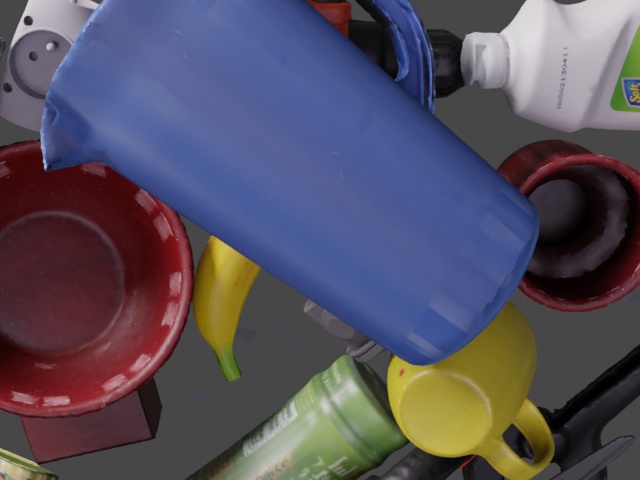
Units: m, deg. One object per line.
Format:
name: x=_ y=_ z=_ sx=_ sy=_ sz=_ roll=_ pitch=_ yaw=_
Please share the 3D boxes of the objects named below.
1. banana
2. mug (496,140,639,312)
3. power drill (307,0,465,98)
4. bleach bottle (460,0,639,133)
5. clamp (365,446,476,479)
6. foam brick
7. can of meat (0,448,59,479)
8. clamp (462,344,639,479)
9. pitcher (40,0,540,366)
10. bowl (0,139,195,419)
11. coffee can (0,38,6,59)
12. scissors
banana: x=-0.021 y=-0.007 z=0.659 sx=0.069 sy=0.037 sz=0.198 roll=36 pitch=101 yaw=-17
mug: x=0.134 y=-0.014 z=0.639 sx=0.117 sy=0.081 sz=0.093 roll=-1 pitch=106 yaw=-2
power drill: x=-0.003 y=-0.167 z=0.601 sx=0.184 sy=0.057 sz=0.188 roll=-1 pitch=106 yaw=-2
bleach bottle: x=0.205 y=-0.113 z=0.607 sx=0.250 sy=0.068 sz=0.102 roll=-3 pitch=108 yaw=-8
clamp: x=0.033 y=0.163 z=0.640 sx=0.171 sy=0.120 sz=0.039 roll=-37 pitch=81 yaw=-25
foam brick: x=-0.146 y=0.102 z=0.676 sx=0.078 sy=0.053 sz=0.051 roll=-12 pitch=106 yaw=2
can of meat: x=-0.224 y=0.170 z=0.669 sx=0.102 sy=0.057 sz=0.084 roll=19 pitch=79 yaw=11
clamp: x=0.137 y=0.120 z=0.701 sx=0.164 sy=0.036 sz=0.210 roll=16 pitch=109 yaw=3
pitcher: x=-0.005 y=-0.053 z=0.546 sx=0.242 sy=0.145 sz=0.149 roll=37 pitch=120 yaw=-10
bowl: x=-0.158 y=0.024 z=0.634 sx=0.162 sy=0.055 sz=0.162 roll=2 pitch=83 yaw=-15
coffee can: x=-0.261 y=-0.108 z=0.585 sx=0.140 sy=0.103 sz=0.103 roll=34 pitch=102 yaw=-11
scissors: x=0.109 y=0.171 z=0.694 sx=0.096 sy=0.016 sz=0.202 roll=31 pitch=120 yaw=6
